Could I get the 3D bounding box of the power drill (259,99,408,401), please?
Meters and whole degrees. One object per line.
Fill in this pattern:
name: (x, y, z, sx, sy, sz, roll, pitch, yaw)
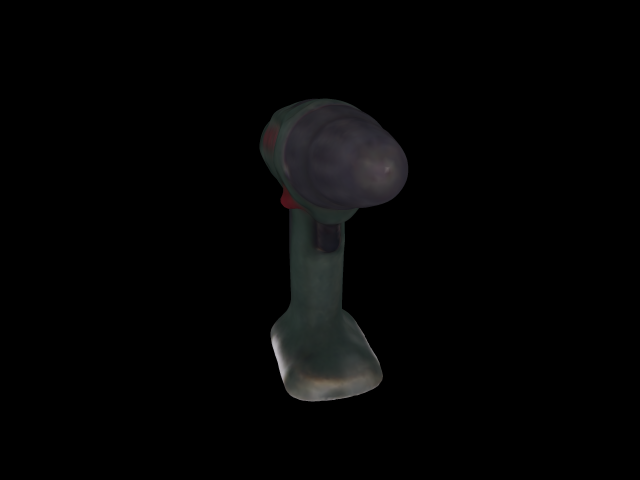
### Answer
power drill: (0.004, 0.001, 0.400, 0.076, 0.208, 0.229, -7, 27, -13)
